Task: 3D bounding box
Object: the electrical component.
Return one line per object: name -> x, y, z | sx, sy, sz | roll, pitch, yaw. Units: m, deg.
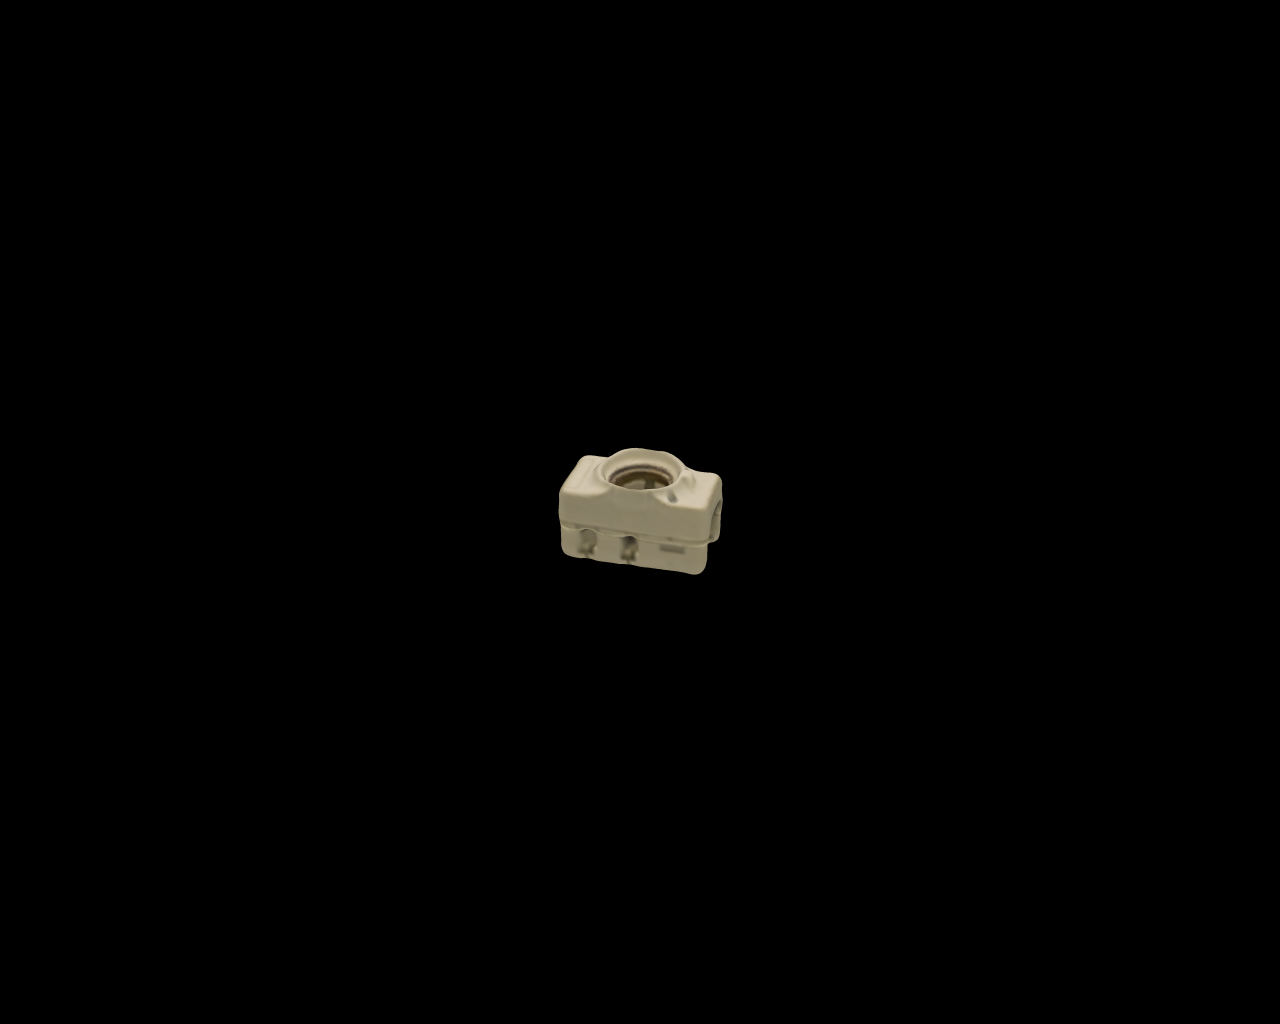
electrical component -> 0.001, -0.003, 0.650 | 0.089, 0.055, 0.050 | 8, 32, 14
